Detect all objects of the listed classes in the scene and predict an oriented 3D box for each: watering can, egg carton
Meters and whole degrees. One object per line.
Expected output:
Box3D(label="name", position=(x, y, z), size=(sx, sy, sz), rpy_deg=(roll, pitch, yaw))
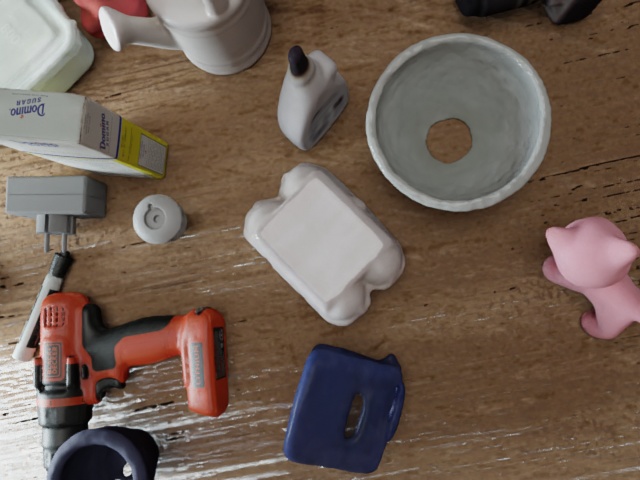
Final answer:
Box3D(label="watering can", position=(-0.114, -0.227, 0.520), size=(0.101, 0.194, 0.173), rpy_deg=(36, 89, 7))
Box3D(label="egg carton", position=(0.005, 0.002, 0.555), size=(0.150, 0.069, 0.107), rpy_deg=(44, 90, 6))

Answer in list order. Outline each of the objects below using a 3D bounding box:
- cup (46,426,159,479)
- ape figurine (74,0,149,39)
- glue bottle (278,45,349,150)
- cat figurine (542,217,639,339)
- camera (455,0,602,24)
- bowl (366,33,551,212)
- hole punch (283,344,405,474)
Box3D(label="cup", position=(-0.201, 0.224, 0.541), size=(0.118, 0.095, 0.091), rpy_deg=(-39, 84, 1))
Box3D(label="ape figurine", position=(-0.222, -0.249, 0.581), size=(0.076, 0.092, 0.078), rpy_deg=(29, 88, 6))
Box3D(label="glue bottle", position=(-0.010, -0.135, 0.515), size=(0.037, 0.173, 0.078), rpy_deg=(40, 89, 7))
Box3D(label="cat figurine", position=(0.254, 0.029, 0.510), size=(0.067, 0.118, 0.128), rpy_deg=(-38, 84, 1))
Box3D(label="camera", position=(0.196, -0.282, 0.547), size=(0.136, 0.101, 0.143), rpy_deg=(-15, 84, 3))
Box3D(label="bowl", position=(0.128, -0.105, 0.552), size=(0.167, 0.075, 0.167), rpy_deg=(0, 85, 4))
Box3D(label="hole punch", position=(0.025, 0.155, 0.531), size=(0.101, 0.091, 0.109), rpy_deg=(15, 87, 6))
